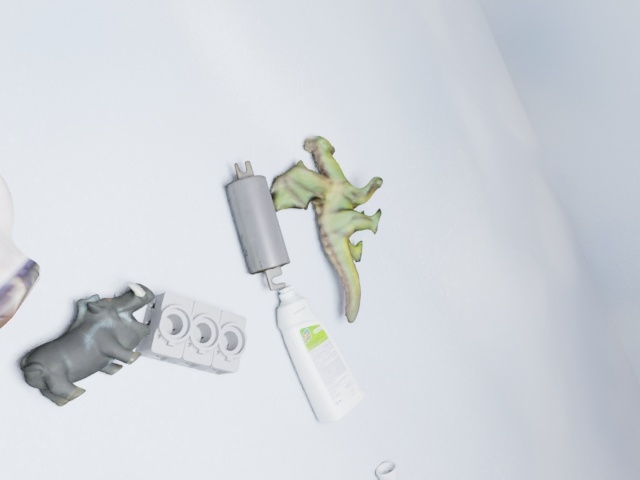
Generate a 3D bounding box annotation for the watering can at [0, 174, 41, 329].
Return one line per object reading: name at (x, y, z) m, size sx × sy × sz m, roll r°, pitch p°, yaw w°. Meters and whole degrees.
watering can at (-0.456, 0.051, 0.540) m, size 0.222 × 0.103 × 0.355 m, roll 49°, pitch 46°, yaw -21°

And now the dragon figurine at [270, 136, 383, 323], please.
dragon figurine at (0.003, -0.054, 1.069) m, size 0.242 × 0.120 × 0.420 m, roll 21°, pitch 57°, yaw -18°
